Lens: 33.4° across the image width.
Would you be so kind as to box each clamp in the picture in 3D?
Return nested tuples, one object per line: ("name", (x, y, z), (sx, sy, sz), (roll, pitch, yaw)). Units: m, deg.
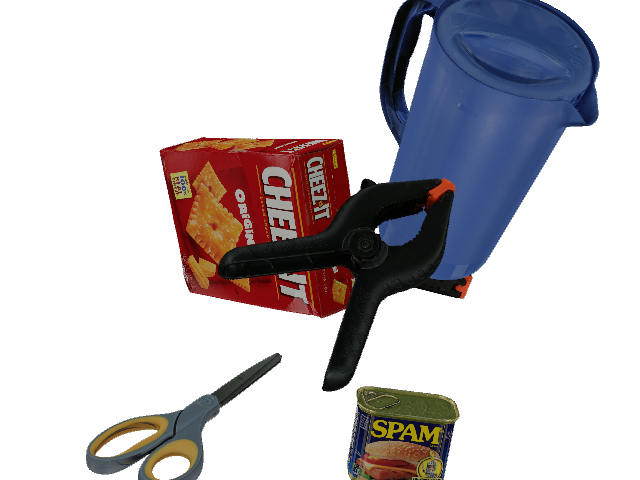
("clamp", (0.018, 0.008, 0.726), (0.120, 0.171, 0.039), (40, -25, 10))
("clamp", (0.080, 0.007, 1.264), (0.210, 0.036, 0.164), (37, 41, 26))

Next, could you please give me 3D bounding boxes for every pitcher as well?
("pitcher", (0.120, -0.086, 0.905), (0.145, 0.149, 0.243), (6, -42, -11))

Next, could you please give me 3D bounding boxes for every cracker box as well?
("cracker box", (-0.063, -0.018, 1.081), (0.071, 0.164, 0.214), (-22, 20, -40))

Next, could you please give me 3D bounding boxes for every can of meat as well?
("can of meat", (0.080, 0.199, 1.066), (0.102, 0.084, 0.057), (8, 17, -4))

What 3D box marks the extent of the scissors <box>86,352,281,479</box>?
("scissors", (-0.085, 0.143, 0.838), (0.201, 0.016, 0.096), (-19, 35, -34))
